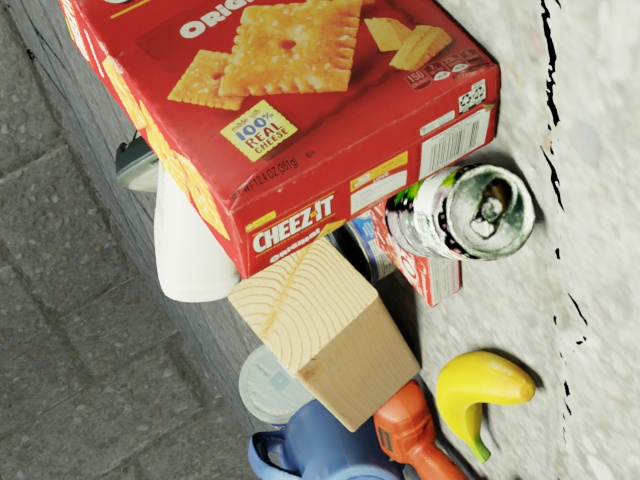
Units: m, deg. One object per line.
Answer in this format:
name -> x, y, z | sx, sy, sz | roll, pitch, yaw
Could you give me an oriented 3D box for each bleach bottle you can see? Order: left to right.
bleach bottle -> -0.087, -0.057, 0.762 | 0.251, 0.068, 0.102 | 101, 161, -58

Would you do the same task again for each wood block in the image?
wood block -> 0.010, 0.081, 0.907 | 0.090, 0.091, 0.206 | 46, 176, 26

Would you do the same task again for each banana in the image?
banana -> 0.120, 0.117, 0.809 | 0.070, 0.037, 0.198 | 38, 162, 15

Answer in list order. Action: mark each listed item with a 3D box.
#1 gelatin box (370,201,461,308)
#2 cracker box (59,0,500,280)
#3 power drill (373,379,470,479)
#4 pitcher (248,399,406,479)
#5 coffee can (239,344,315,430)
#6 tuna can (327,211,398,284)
gelatin box -> 0.065, -0.006, 0.749 | 0.073, 0.030, 0.089 | 50, 164, 34
cracker box -> -0.029, -0.106, 0.592 | 0.214, 0.164, 0.072 | 52, 163, 29
power drill -> 0.122, 0.217, 0.966 | 0.188, 0.057, 0.184 | 51, 165, 34
pitcher -> 0.019, 0.260, 1.157 | 0.145, 0.149, 0.243 | 57, 178, -8
coffee can -> -0.037, 0.191, 1.355 | 0.103, 0.103, 0.140 | 55, 178, 20
tuna can -> 0.033, -0.008, 0.862 | 0.086, 0.033, 0.086 | 55, 166, 20
